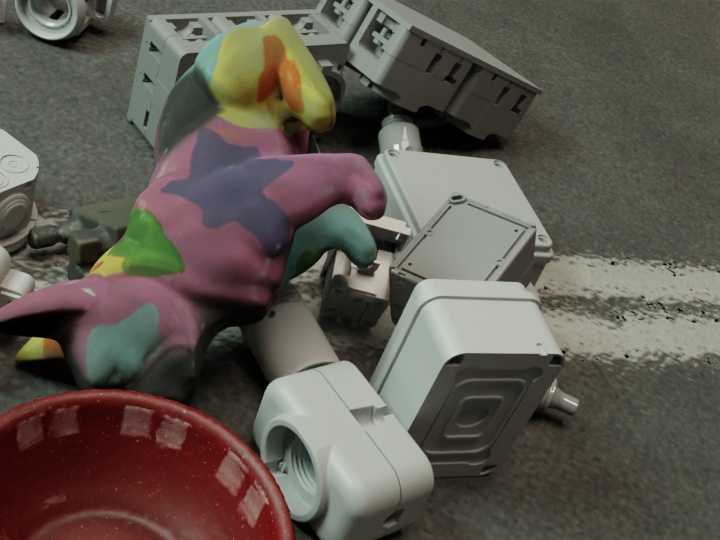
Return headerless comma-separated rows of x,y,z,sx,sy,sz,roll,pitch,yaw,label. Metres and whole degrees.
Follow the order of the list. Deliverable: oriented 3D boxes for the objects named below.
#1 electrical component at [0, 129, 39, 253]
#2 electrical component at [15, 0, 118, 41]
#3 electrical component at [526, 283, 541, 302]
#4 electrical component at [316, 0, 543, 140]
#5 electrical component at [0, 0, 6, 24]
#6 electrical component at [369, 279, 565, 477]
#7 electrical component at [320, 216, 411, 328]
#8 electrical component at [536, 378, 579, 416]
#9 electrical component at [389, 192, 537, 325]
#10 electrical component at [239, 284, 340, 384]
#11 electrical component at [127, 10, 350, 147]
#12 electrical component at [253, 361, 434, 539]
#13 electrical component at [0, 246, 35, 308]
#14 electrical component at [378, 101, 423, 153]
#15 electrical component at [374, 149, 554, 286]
-0.238,-0.049,0.661,0.080,0.051,0.080,14,37,-11,electrical component
-0.243,-0.220,0.868,0.078,0.058,0.057,20,34,-3,electrical component
0.089,0.030,0.729,0.055,0.048,0.066,-9,46,-24,electrical component
0.054,-0.174,0.908,0.186,0.060,0.105,12,26,-48,electrical component
-0.321,-0.218,0.839,0.081,0.042,0.063,-11,46,-37,electrical component
0.055,0.063,0.615,0.078,0.113,0.057,2,43,-24,electrical component
0.000,0.000,0.704,0.042,0.081,0.063,15,60,-7,electrical component
0.111,0.076,0.691,0.061,0.035,0.035,25,37,0,electrical component
0.068,0.001,0.679,0.062,0.061,0.096,24,53,24,electrical component
-0.045,0.042,0.649,0.043,0.043,0.081,-5,44,-31,electrical component
-0.089,-0.141,0.818,0.150,0.089,0.061,-13,48,-37,electrical component
-0.014,0.100,0.582,0.059,0.053,0.095,-12,48,-37,electrical component
-0.224,0.018,0.580,0.078,0.058,0.057,17,34,-5,electrical component
0.031,-0.110,0.872,0.035,0.035,0.061,4,62,-22,electrical component
0.069,-0.032,0.787,0.109,0.056,0.108,3,40,-23,electrical component
